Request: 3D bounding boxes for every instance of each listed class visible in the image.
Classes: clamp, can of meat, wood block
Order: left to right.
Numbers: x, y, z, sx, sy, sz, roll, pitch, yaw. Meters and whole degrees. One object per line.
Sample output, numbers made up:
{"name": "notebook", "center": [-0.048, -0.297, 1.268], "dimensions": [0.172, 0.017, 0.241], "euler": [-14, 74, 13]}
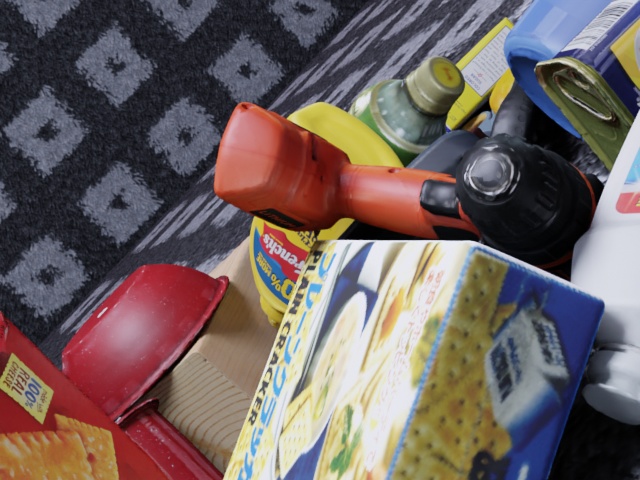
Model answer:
{"name": "wood block", "center": [-0.070, 0.092, 0.842], "dimensions": [0.090, 0.090, 0.206], "euler": [-42, 12, 22]}
{"name": "clamp", "center": [0.144, -0.093, 0.741], "dimensions": [0.039, 0.120, 0.171], "euler": [4, 41, 23]}
{"name": "can of meat", "center": [0.180, -0.083, 0.565], "dimensions": [0.084, 0.102, 0.057], "euler": [-44, 12, -6]}

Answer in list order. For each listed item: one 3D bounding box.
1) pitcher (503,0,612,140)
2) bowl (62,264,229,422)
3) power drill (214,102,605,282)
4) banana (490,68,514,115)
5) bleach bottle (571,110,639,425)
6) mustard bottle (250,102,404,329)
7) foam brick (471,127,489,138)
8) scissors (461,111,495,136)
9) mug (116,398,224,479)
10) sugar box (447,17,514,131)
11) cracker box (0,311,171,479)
{"name": "pitcher", "center": [0.231, -0.171, 0.666], "dimensions": [0.243, 0.149, 0.145], "euler": [-48, 27, -2]}
{"name": "bowl", "center": [-0.143, 0.070, 0.803], "dimensions": [0.162, 0.055, 0.162], "euler": [-45, 11, 11]}
{"name": "power drill", "center": [0.045, -0.023, 0.525], "dimensions": [0.184, 0.188, 0.057], "euler": [26, -101, -63]}
{"name": "banana", "center": [0.188, -0.151, 0.882], "dimensions": [0.197, 0.037, 0.070], "euler": [-44, -5, -28]}
{"name": "bleach bottle", "center": [0.181, -0.032, 0.453], "dimensions": [0.103, 0.068, 0.250], "euler": [13, 60, 37]}
{"name": "mustard bottle", "center": [-0.005, 0.001, 0.755], "dimensions": [0.058, 0.096, 0.192], "euler": [-31, -24, -38]}
{"name": "foam brick", "center": [0.101, -0.033, 0.777], "dimensions": [0.051, 0.053, 0.078], "euler": [-32, 18, 49]}
{"name": "scissors", "center": [0.142, -0.084, 0.904], "dimensions": [0.096, 0.016, 0.201], "euler": [-39, 13, 35]}
{"name": "mug", "center": [-0.119, 0.174, 0.701], "dimensions": [0.117, 0.081, 0.093], "euler": [-48, -10, -3]}
{"name": "sugar box", "center": [0.121, -0.126, 1.011], "dimensions": [0.176, 0.048, 0.093], "euler": [-43, -3, -4]}
{"name": "cracker box", "center": [-0.115, 0.156, 0.475], "dimensions": [0.072, 0.213, 0.164], "euler": [-39, 13, 20]}
